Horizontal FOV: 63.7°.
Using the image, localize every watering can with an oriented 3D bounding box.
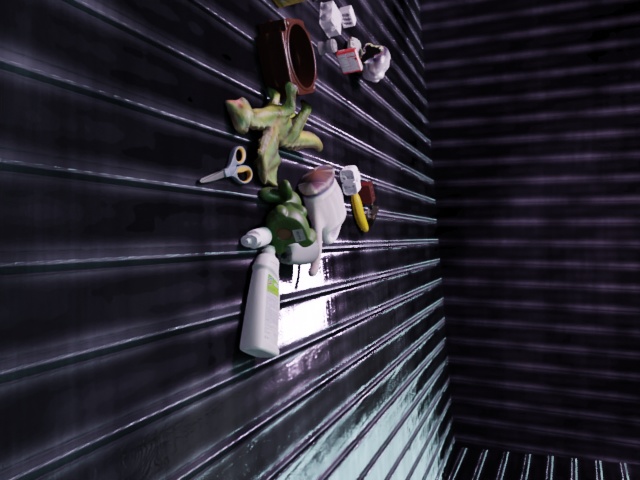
[{"bbox_3d":[0.005,-0.075,1.489,0.356,0.104,0.220,-66,143,-50],"label":"watering can"}]

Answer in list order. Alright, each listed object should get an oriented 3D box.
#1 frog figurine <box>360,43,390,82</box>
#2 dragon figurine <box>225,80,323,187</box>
[{"bbox_3d":[0.219,-0.665,1.984,0.156,0.122,0.140,58,22,-53],"label":"frog figurine"},{"bbox_3d":[-0.105,-0.249,1.316,0.404,0.122,0.246,45,63,-55],"label":"dragon figurine"}]
